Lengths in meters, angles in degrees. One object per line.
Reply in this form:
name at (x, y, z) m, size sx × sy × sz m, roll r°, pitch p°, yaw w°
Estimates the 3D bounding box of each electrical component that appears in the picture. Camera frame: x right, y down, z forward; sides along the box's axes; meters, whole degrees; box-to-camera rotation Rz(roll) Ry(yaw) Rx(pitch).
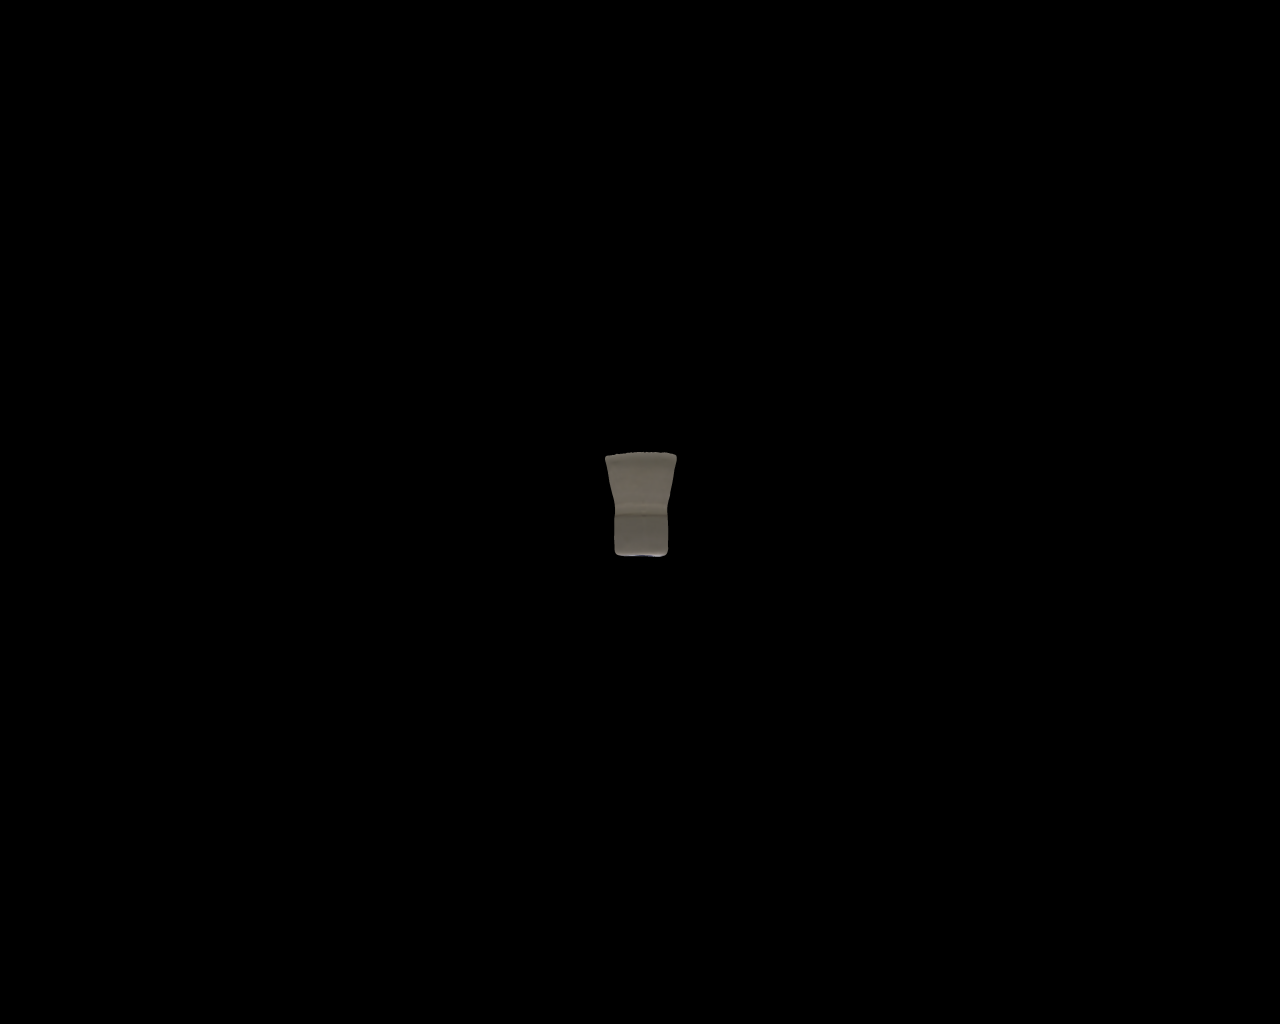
electrical component at (0.001, -0.003, 0.650) m, size 0.044 × 0.065 × 0.044 m, roll 0°, pitch -3°, yaw 0°
